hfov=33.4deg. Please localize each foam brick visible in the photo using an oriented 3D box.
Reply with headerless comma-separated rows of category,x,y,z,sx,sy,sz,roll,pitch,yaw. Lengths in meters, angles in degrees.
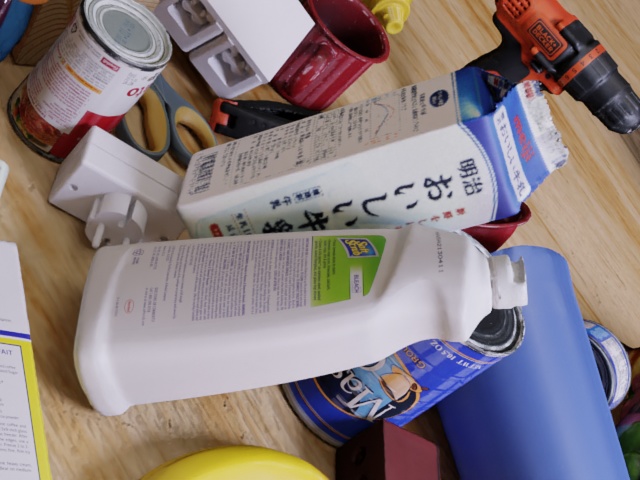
foam brick,0.045,0.169,0.699,0.051,0.053,0.078,29,39,-26

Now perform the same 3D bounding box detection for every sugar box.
sugar box,-0.193,0.075,0.539,0.093,0.048,0.176,13,44,-39

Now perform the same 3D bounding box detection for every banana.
banana,-0.064,0.154,0.613,0.197,0.037,0.069,-17,89,-51

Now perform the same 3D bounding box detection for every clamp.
clamp,0.008,-0.087,0.883,0.209,0.036,0.165,10,18,-18

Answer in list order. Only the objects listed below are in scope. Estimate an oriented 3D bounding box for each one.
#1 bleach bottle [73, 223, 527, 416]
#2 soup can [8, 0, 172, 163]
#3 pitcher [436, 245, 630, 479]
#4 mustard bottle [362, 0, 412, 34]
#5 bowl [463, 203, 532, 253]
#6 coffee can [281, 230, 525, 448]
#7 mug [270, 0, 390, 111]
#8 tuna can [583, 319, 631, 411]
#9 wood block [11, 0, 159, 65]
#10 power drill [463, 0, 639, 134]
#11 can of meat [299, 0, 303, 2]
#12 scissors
bleach bottle,-0.008,0.040,0.615,0.068,0.251,0.102,78,9,-46
soup can,-0.152,-0.107,0.705,0.068,0.102,0.068,29,39,-26
pitcher,0.157,0.140,0.796,0.149,0.145,0.243,4,56,-27
mustard bottle,0.058,-0.285,1.108,0.058,0.096,0.191,20,44,-37
bowl,0.090,-0.019,0.888,0.162,0.055,0.162,12,19,-4
coffee can,0.053,0.068,0.726,0.102,0.141,0.103,28,40,-27
mug,-0.002,-0.162,0.938,0.093,0.082,0.117,39,36,-14
tuna can,0.218,0.112,0.911,0.033,0.086,0.086,-14,68,-50
wood block,-0.202,-0.236,0.776,0.090,0.091,0.206,-8,63,-40
power drill,0.194,-0.135,1.032,0.184,0.188,0.057,51,33,6
can of meat,-0.012,-0.238,1.022,0.083,0.058,0.102,9,51,-45
scissors,-0.121,-0.127,0.834,0.096,0.016,0.202,27,40,-30
